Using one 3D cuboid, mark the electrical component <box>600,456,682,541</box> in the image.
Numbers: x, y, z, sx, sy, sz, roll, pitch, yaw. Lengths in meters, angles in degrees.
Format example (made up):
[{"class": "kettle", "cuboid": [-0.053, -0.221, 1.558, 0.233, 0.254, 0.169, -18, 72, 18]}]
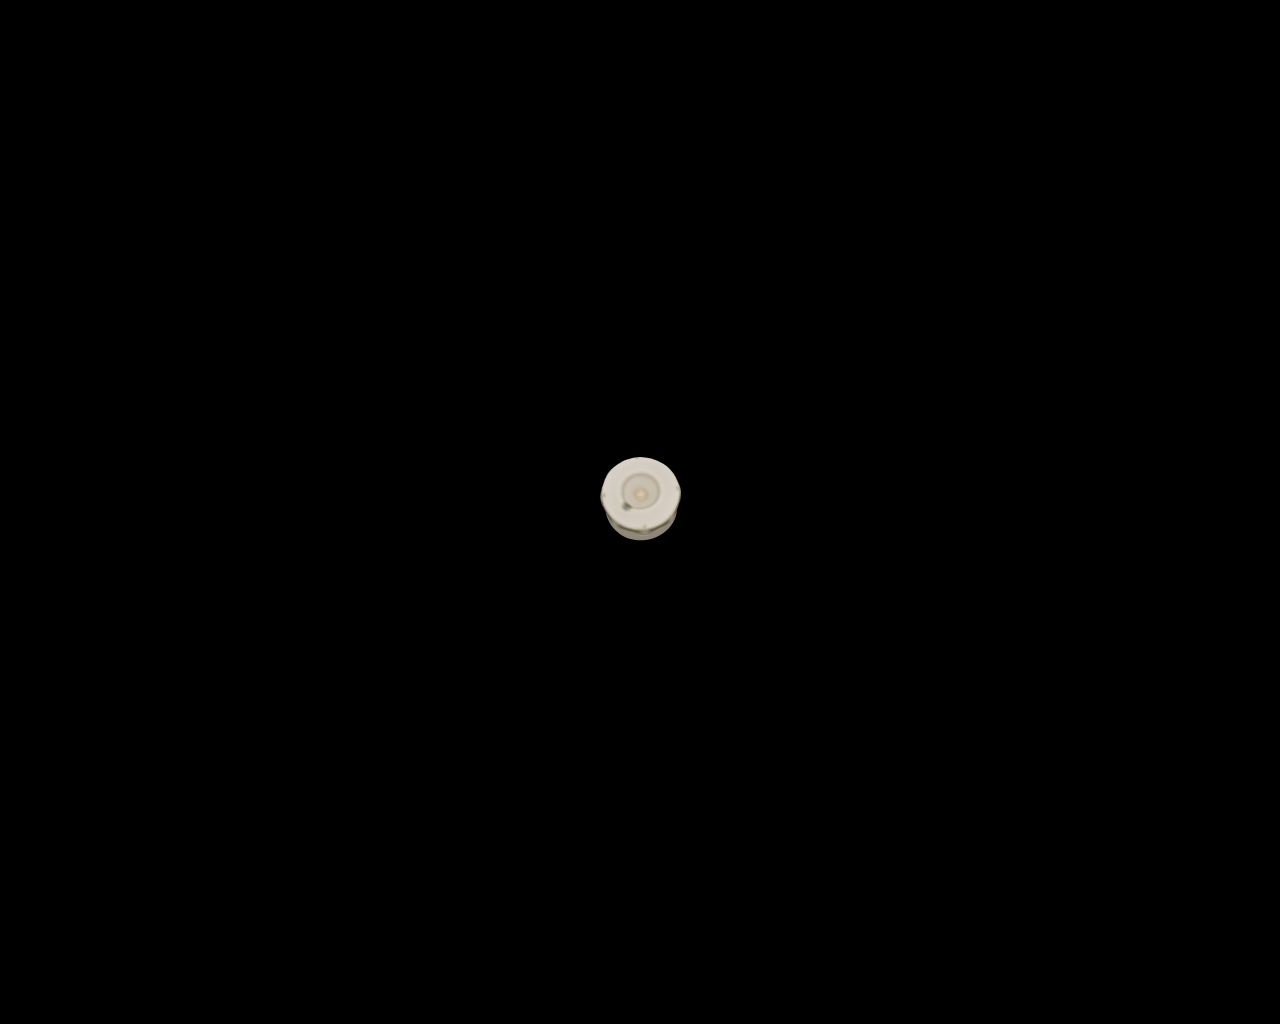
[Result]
[{"class": "electrical component", "cuboid": [0.001, -0.003, 0.650, 0.048, 0.048, 0.062, 0, -20, 0]}]
